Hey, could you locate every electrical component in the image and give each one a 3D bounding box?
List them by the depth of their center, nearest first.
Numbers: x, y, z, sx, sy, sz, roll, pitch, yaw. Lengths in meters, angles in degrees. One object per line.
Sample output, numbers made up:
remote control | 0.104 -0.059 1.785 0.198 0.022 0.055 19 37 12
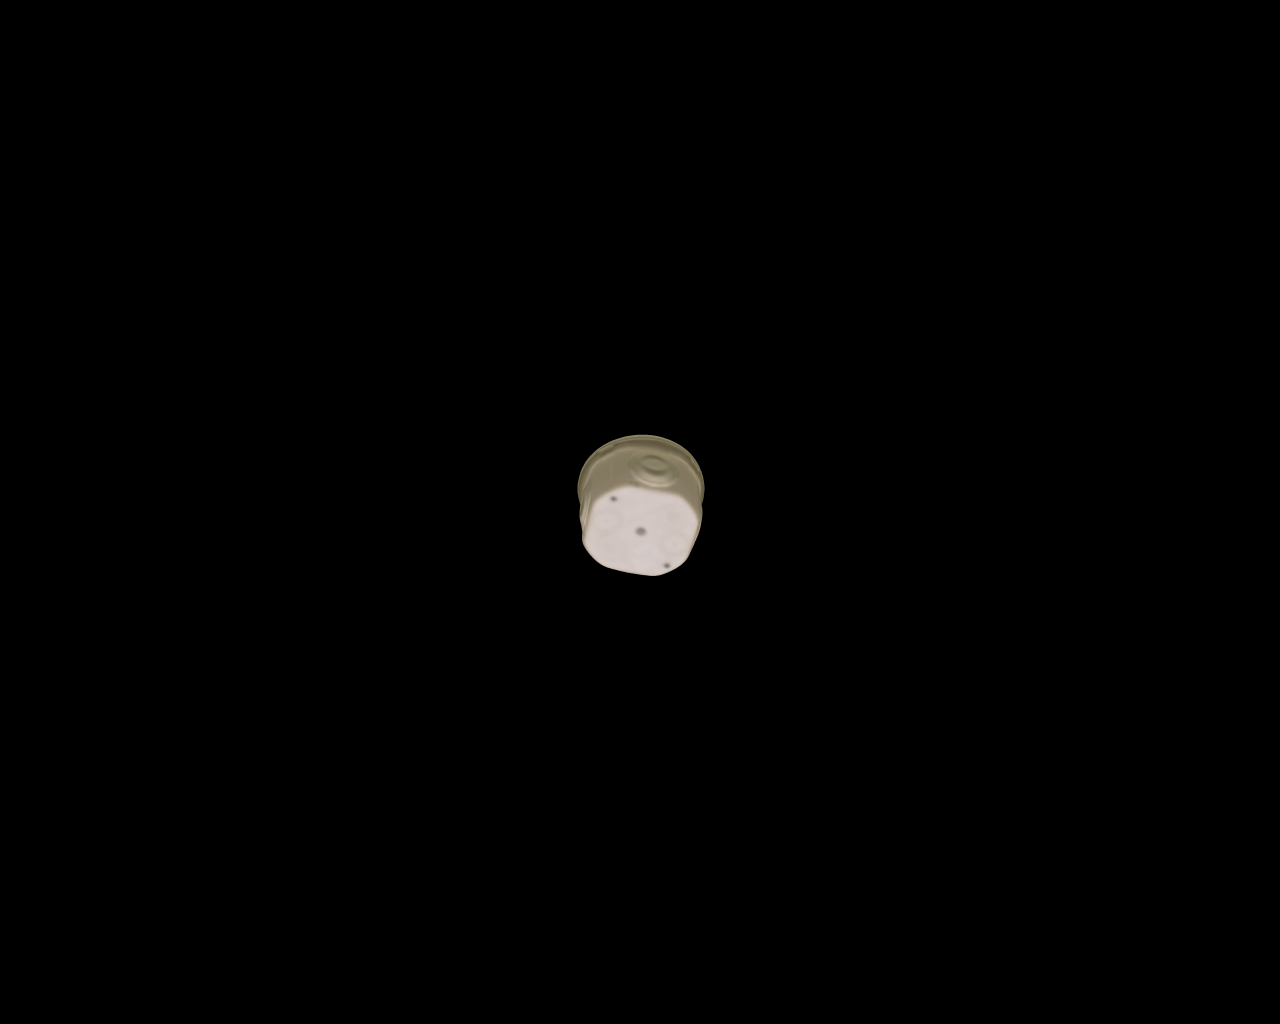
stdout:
electrical component | 0.001 -0.003 0.650 0.080 0.080 0.051 0 37 0
